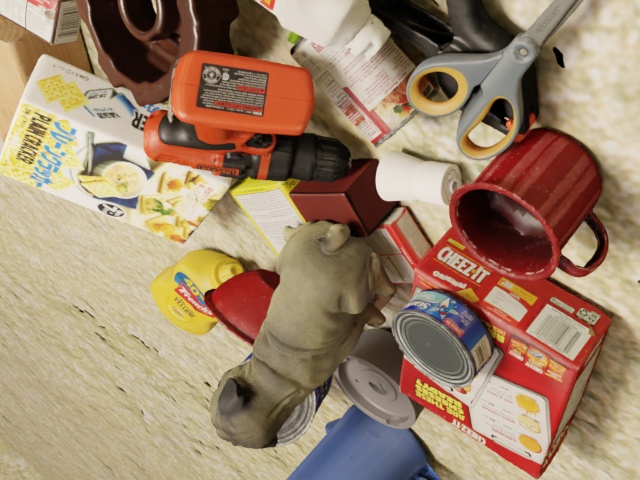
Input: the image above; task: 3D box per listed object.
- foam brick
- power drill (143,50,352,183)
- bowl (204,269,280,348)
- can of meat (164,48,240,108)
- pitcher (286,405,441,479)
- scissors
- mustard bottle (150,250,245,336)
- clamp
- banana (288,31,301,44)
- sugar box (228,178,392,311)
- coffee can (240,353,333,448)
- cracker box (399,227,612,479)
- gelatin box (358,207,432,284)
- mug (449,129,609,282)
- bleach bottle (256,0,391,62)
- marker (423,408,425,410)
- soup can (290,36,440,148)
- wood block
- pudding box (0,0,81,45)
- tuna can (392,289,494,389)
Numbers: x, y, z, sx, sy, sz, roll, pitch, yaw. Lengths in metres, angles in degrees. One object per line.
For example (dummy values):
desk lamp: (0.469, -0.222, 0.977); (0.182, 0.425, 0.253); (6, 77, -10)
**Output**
foam brick: (0.022, -0.038, 0.981); (0.078, 0.051, 0.053); (3, 133, 48)
power drill: (-0.053, -0.090, 0.870); (0.184, 0.057, 0.188); (6, 168, -7)
bowl: (-0.044, 0.079, 1.163); (0.162, 0.055, 0.162); (31, -170, -6)
can of meat: (-0.086, -0.121, 1.002); (0.084, 0.057, 0.102); (50, 150, -15)
pitcher: (0.019, 0.318, 1.247); (0.145, 0.242, 0.149); (51, 146, -3)
scissors: (0.118, -0.132, 0.718); (0.096, 0.016, 0.202); (26, 141, 8)
mustard bottle: (-0.137, 0.059, 1.293); (0.096, 0.058, 0.192); (47, 150, -7)
clamp: (0.104, -0.146, 0.756); (0.171, 0.039, 0.120); (43, 155, -9)
banana: (-0.050, -0.235, 0.830); (0.070, 0.037, 0.197); (2, 131, 47)
sugar box: (-0.007, 0.001, 1.075); (0.094, 0.048, 0.176); (-3, 130, 53)
coffee can: (-0.045, 0.165, 1.208); (0.103, 0.103, 0.140); (42, -170, 2)
cracker box: (0.162, 0.107, 0.979); (0.164, 0.072, 0.214); (32, 150, 22)
gelatin box: (0.063, 0.006, 1.011); (0.089, 0.030, 0.073); (-2, 129, 52)
mug: (0.166, -0.022, 0.796); (0.117, 0.081, 0.093); (40, 151, 7)
bleach bottle: (-0.051, -0.216, 0.732); (0.250, 0.068, 0.103); (39, 164, -12)
marker: (0.068, 0.161, 1.214); (0.121, 0.020, 0.020); (25, 146, 30)
soup can: (0.034, -0.131, 0.830); (0.102, 0.068, 0.069); (47, 150, -5)
wood block: (-0.309, -0.173, 1.172); (0.090, 0.090, 0.206); (27, 147, 26)
pudding box: (-0.269, -0.257, 1.029); (0.090, 0.039, 0.114); (31, 121, 22)
tuna can: (0.105, 0.084, 0.909); (0.086, 0.033, 0.086); (34, 149, 23)
